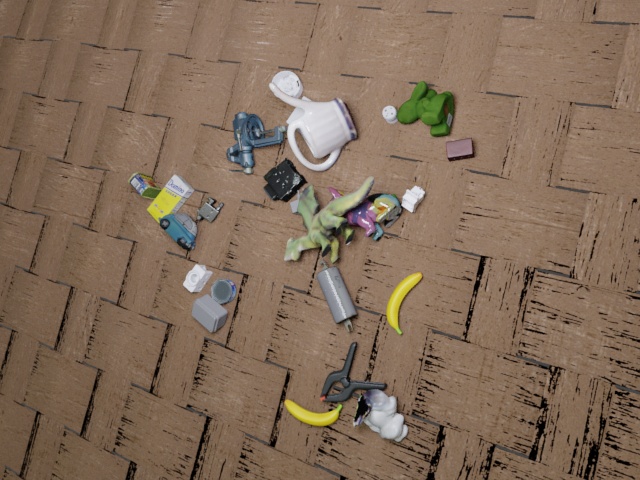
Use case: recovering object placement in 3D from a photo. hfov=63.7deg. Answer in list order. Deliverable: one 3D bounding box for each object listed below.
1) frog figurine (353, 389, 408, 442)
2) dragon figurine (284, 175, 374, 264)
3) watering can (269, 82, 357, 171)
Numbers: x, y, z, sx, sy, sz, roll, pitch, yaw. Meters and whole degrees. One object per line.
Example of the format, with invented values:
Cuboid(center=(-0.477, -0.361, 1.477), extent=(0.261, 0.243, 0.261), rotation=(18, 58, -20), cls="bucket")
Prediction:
Cuboid(center=(0.190, 0.514, 1.514), extent=(0.159, 0.135, 0.125), rotation=(21, 24, -11), cls="frog figurine")
Cuboid(center=(0.005, -0.081, 1.603), extent=(0.122, 0.404, 0.246), rotation=(5, 32, -49), cls="dragon figurine")
Cuboid(center=(-0.010, -0.383, 1.642), extent=(0.225, 0.341, 0.106), rotation=(-30, 34, -6), cls="watering can")
